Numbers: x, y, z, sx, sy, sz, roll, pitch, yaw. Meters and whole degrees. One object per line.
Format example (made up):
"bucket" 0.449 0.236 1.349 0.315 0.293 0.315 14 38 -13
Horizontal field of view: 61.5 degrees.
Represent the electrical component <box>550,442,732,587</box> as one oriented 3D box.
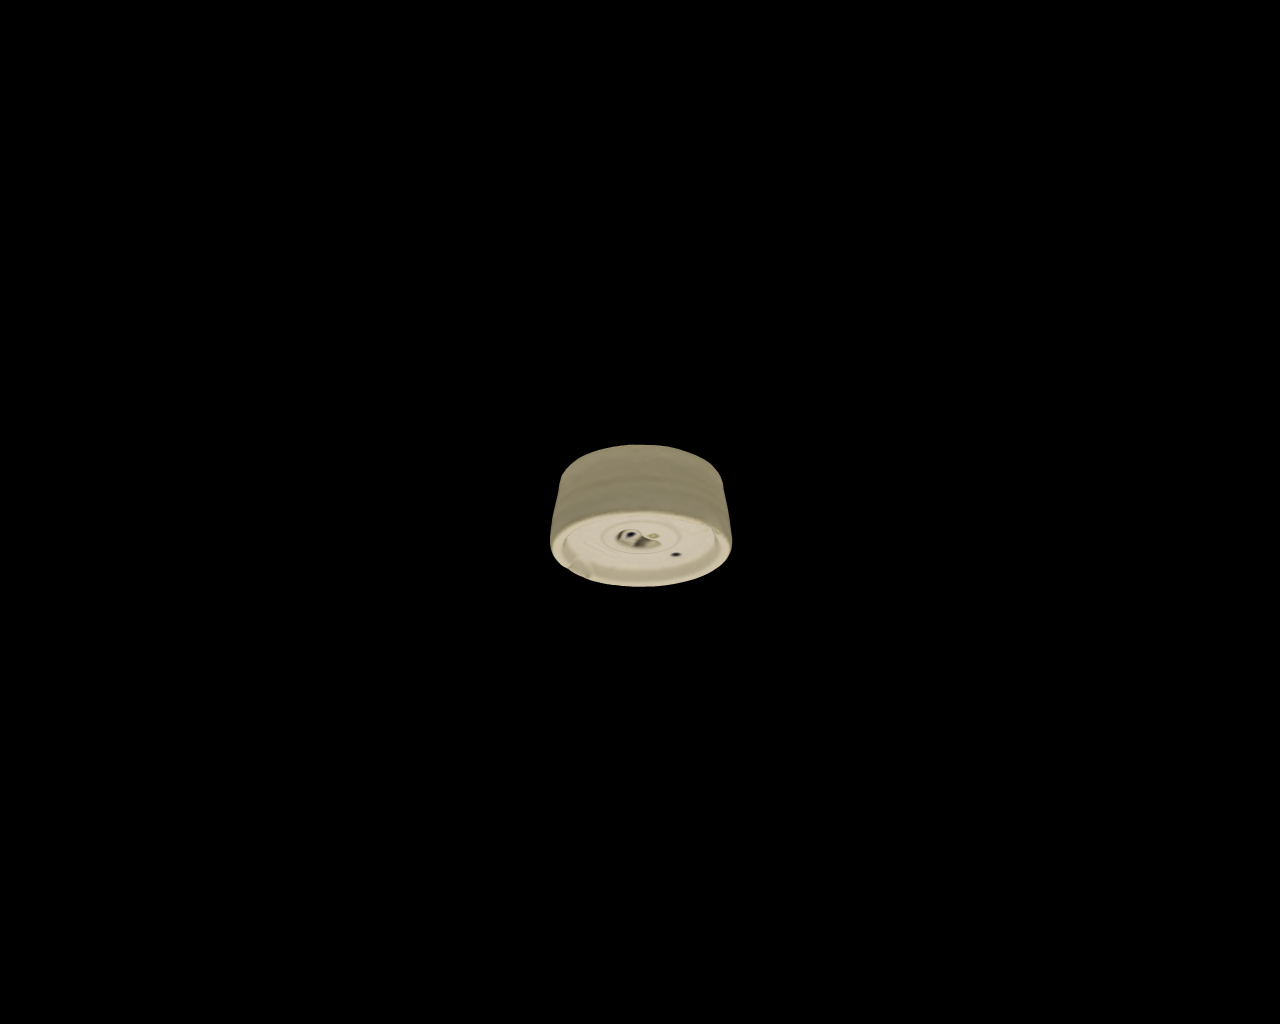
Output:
"electrical component" 0.001 -0.003 0.650 0.108 0.060 0.108 0 -27 0
